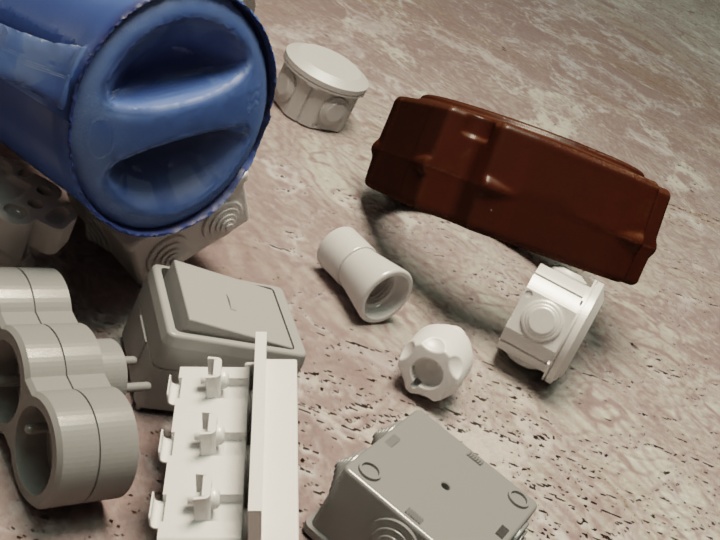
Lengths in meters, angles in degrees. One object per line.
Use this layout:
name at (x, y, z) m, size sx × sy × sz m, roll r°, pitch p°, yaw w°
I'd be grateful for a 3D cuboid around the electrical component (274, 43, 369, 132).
electrical component at (-0.037, -0.164, 0.962) m, size 0.080 × 0.051 × 0.080 m, roll 22°, pitch 29°, yaw -13°

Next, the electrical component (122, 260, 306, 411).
electrical component at (-0.073, 0.039, 0.590) m, size 0.096 × 0.061 × 0.061 m, roll 12°, pitch 33°, yaw -29°

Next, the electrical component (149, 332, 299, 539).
electrical component at (-0.061, 0.096, 0.504) m, size 0.063 × 0.078 × 0.121 m, roll 1°, pitch 33°, yaw -4°

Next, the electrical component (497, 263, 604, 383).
electrical component at (0.136, 0.036, 0.764) m, size 0.051 × 0.080 × 0.080 m, roll 29°, pitch 28°, yaw 11°

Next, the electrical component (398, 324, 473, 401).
electrical component at (0.053, 0.055, 0.695) m, size 0.043 × 0.043 × 0.062 m, roll 33°, pitch 27°, yaw 8°

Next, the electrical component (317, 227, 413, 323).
electrical component at (0.000, 0.000, 0.741) m, size 0.044 × 0.044 × 0.065 m, roll -1°, pitch 35°, yaw -42°

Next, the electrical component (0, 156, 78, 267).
electrical component at (-0.199, -0.022, 0.581) m, size 0.078 × 0.057 × 0.058 m, roll 27°, pitch 29°, yaw -2°

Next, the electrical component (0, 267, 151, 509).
electrical component at (-0.138, 0.052, 0.522) m, size 0.074 × 0.052 × 0.138 m, roll 1°, pitch 39°, yaw -41°

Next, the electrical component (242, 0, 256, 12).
electrical component at (-0.131, -0.218, 0.964) m, size 0.074 × 0.052 × 0.138 m, roll 35°, pitch 29°, yaw 10°

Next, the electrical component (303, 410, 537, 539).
electrical component at (0.034, 0.127, 0.556) m, size 0.100 × 0.048 × 0.100 m, roll 38°, pitch 30°, yaw 16°

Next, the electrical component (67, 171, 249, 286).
electrical component at (-0.126, -0.049, 0.663) m, size 0.100 × 0.048 × 0.100 m, roll -35°, pitch 62°, yaw -21°
